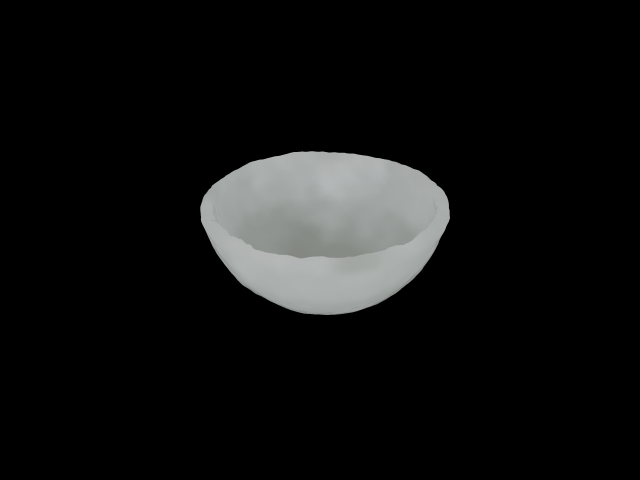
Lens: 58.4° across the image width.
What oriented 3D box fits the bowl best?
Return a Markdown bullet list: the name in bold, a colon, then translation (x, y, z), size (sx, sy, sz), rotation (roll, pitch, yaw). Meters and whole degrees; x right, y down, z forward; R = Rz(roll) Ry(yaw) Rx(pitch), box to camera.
- **bowl**: translation (0.004, 0.001, 0.400), size (0.167, 0.075, 0.167), rotation (0, 31, 0)
